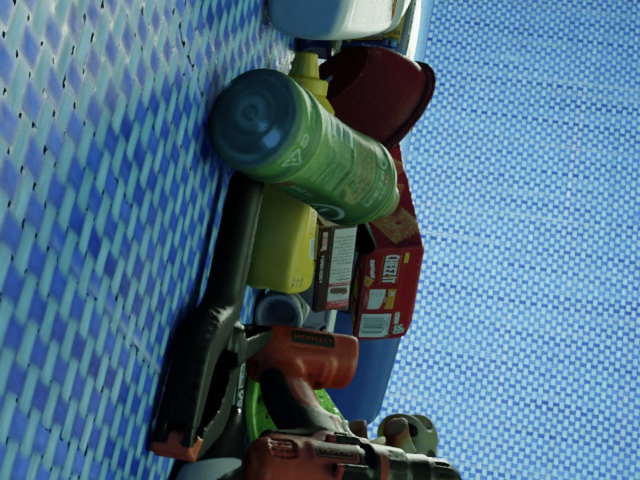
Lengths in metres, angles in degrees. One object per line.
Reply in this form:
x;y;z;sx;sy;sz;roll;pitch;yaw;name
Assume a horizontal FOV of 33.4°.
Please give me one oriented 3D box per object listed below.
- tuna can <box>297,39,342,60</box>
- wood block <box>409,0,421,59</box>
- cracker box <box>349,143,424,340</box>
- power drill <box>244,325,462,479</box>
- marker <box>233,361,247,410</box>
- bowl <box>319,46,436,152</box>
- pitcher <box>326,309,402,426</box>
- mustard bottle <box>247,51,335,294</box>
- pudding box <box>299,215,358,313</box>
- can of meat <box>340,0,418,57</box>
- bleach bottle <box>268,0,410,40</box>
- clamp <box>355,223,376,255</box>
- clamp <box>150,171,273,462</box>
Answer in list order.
0.003;-0.212;0.999;0.086;0.034;0.086;9;89;-83;tuna can
0.064;-0.268;1.201;0.206;0.091;0.090;68;31;-77;wood block
0.066;-0.015;1.254;0.164;0.072;0.213;95;-9;-48;cracker box
0.016;0.151;0.905;0.188;0.184;0.057;-112;-142;-57;power drill
-0.072;0.136;0.870;0.020;0.020;0.121;-58;156;-73;marker
0.022;-0.123;0.955;0.055;0.162;0.162;48;36;-27;bowl
0.039;0.128;1.402;0.149;0.145;0.243;-56;160;-46;pitcher
-0.023;-0.057;0.871;0.096;0.058;0.192;-39;138;-81;mustard bottle
-0.006;0.001;0.974;0.114;0.039;0.090;-127;-143;-56;pudding box
0.046;-0.222;1.064;0.057;0.102;0.084;-39;139;-79;can of meat
0.033;-0.224;0.906;0.250;0.068;0.102;-33;133;-66;bleach bottle
0.011;-0.052;1.054;0.120;0.039;0.171;-47;119;-71;clamp
-0.069;0.060;0.729;0.209;0.036;0.164;-67;161;-56;clamp
